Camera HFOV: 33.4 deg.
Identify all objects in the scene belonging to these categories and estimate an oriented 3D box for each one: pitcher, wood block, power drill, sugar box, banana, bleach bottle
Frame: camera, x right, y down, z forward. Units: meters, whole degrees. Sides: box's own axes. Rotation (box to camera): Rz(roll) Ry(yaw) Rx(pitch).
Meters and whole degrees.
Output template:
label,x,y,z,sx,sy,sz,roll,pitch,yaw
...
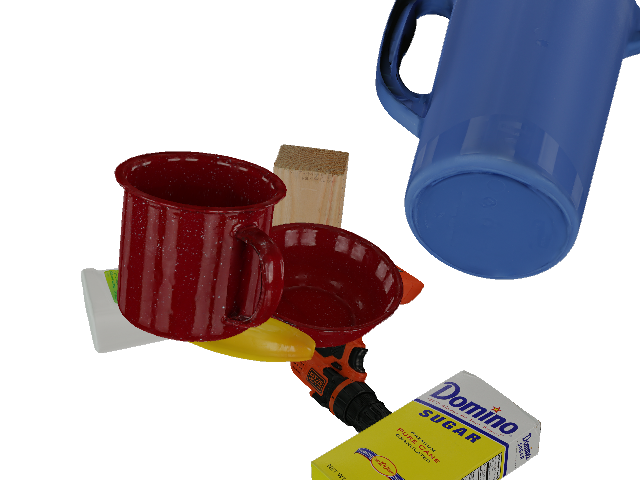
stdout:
label,x,y,z,sx,sy,sz,roll,pitch,yaw
pitcher,0.124,-0.096,0.726,0.149,0.242,0.145,-23,-57,40
wood block,-0.020,-0.009,1.379,0.090,0.206,0.090,7,24,2
power drill,0.050,0.118,1.238,0.057,0.188,0.185,13,15,-41
sugar box,0.089,0.179,0.882,0.176,0.048,0.093,-28,42,-28
banana,-0.089,0.053,0.809,0.069,0.037,0.198,-13,23,-38
bleach bottle,-0.134,0.058,1.192,0.250,0.068,0.103,-10,36,-15

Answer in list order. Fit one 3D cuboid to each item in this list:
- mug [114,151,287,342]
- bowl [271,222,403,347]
label,x,y,z,sx,sy,sz,roll,pitch,yaw
mug,-0.061,0.008,0.584,0.093,0.081,0.117,-14,30,-44
bowl,-0.005,0.052,1.018,0.162,0.055,0.162,8,36,-6
